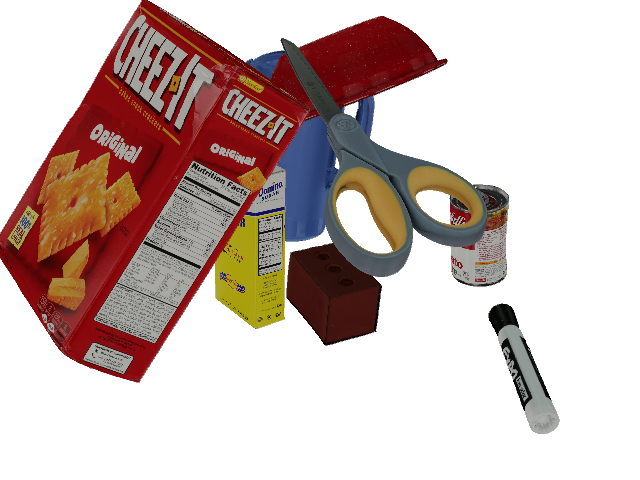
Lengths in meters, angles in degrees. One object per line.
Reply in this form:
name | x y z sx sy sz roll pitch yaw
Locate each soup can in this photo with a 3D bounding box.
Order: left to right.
soup can | 0.186 -0.006 1.251 0.068 0.102 0.068 -4 30 2

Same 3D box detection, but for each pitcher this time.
pitcher | -0.026 -0.124 1.429 0.144 0.243 0.149 -4 24 -22

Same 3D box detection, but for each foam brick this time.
foam brick | 0.011 0.045 0.927 0.052 0.051 0.078 -13 36 -25

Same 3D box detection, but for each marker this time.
marker | 0.134 0.081 0.713 0.020 0.020 0.121 0 32 -6

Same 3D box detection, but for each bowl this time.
bowl | 0.018 -0.141 0.871 0.162 0.055 0.162 -21 8 3

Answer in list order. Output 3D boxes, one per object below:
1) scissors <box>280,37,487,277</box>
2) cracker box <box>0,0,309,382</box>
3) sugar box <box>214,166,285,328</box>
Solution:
scissors | 0.034 -0.056 0.606 0.096 0.016 0.202 0 45 -9
cracker box | -0.124 -0.039 0.721 0.072 0.214 0.164 26 10 -40
sugar box | -0.078 -0.003 1.155 0.048 0.176 0.093 -17 28 -31
